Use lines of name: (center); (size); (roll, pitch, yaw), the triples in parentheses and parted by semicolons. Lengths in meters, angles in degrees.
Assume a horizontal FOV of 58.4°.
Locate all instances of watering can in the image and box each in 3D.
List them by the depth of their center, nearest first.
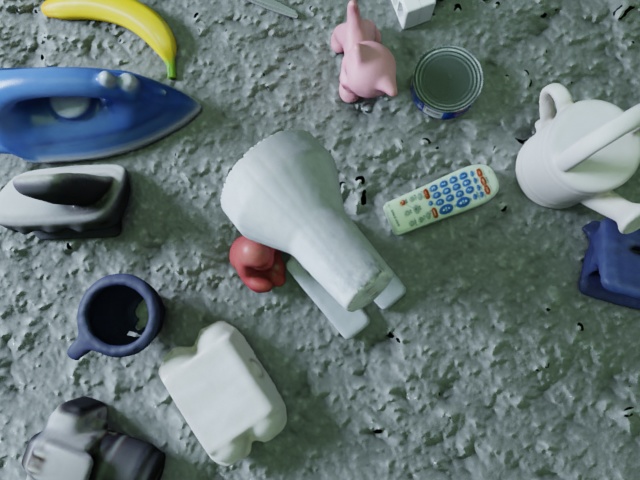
watering can: (0.293, -0.092, 0.612); (0.173, 0.194, 0.101); (41, 87, 5)

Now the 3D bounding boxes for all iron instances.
iron: (-0.281, -0.167, 0.666); (0.258, 0.141, 0.119); (-5, 84, 2)

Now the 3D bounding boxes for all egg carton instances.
egg carton: (-0.110, 0.176, 0.664); (0.107, 0.069, 0.150); (-35, 84, -1)

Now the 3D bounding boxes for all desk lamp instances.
desk lamp: (0.006, 0.002, 0.604); (0.118, 0.213, 0.203); (-40, 84, -2)

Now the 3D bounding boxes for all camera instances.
camera: (-0.256, 0.268, 0.644); (0.136, 0.101, 0.143); (17, 85, 4)

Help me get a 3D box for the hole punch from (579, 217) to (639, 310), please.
hole punch: (0.361, 0.024, 0.651); (0.108, 0.091, 0.101); (13, 85, 3)

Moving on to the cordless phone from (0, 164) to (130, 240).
cordless phone: (-0.306, -0.054, 0.634); (0.147, 0.185, 0.094); (-6, 84, 2)

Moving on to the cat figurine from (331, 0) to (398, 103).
cat figurine: (0.051, -0.216, 0.671); (0.067, 0.118, 0.128); (-12, 84, 1)

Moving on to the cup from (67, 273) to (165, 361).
cup: (-0.227, 0.095, 0.663); (0.118, 0.095, 0.091); (-41, 84, -2)

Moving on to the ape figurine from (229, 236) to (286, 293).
ape figurine: (-0.072, 0.019, 0.666); (0.076, 0.092, 0.078); (31, 86, 5)
